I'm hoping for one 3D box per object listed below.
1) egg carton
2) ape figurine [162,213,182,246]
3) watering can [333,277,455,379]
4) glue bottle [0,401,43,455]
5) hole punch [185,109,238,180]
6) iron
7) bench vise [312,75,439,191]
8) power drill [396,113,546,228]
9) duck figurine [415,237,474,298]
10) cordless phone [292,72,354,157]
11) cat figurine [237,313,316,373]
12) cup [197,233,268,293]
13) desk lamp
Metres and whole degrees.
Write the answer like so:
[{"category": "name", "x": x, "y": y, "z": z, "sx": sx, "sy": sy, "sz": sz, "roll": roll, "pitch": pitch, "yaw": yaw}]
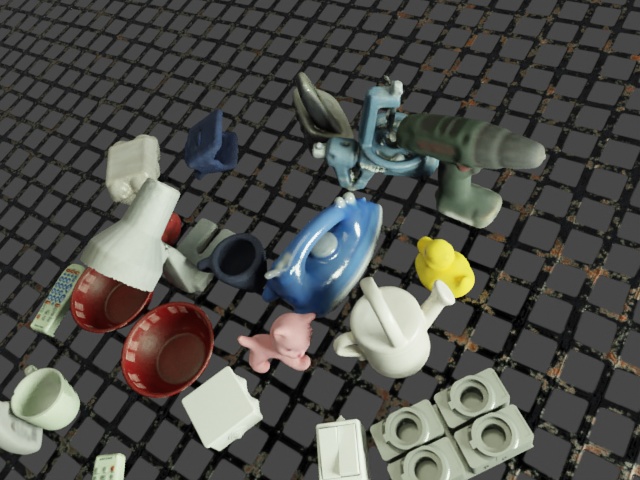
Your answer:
[{"category": "egg carton", "x": -0.377, "y": -0.144, "z": 1.165, "sx": 0.107, "sy": 0.069, "sz": 0.150, "roll": -15, "pitch": 57, "yaw": 8}, {"category": "ape figurine", "x": -0.304, "y": -0.029, "z": 1.060, "sx": 0.077, "sy": 0.092, "sz": 0.076, "roll": 0, "pitch": 60, "yaw": 17}, {"category": "watering can", "x": 0.099, "y": 0.110, "z": 0.796, "sx": 0.173, "sy": 0.194, "sz": 0.100, "roll": -43, "pitch": 58, "yaw": -11}, {"category": "glue bottle", "x": -0.499, "y": 0.278, "z": 0.885, "sx": 0.037, "sy": 0.173, "sz": 0.078, "roll": -19, "pitch": 56, "yaw": 5}, {"category": "hole punch", "x": -0.223, "y": -0.190, "z": 1.134, "sx": 0.101, "sy": 0.091, "sz": 0.108, "roll": -12, "pitch": 57, "yaw": 10}, {"category": "iron", "x": 0.008, "y": 0.003, "z": 0.919, "sx": 0.118, "sy": 0.142, "sz": 0.258, "roll": 30, "pitch": 72, "yaw": 29}, {"category": "bench vise", "x": 0.086, "y": -0.165, "z": 0.949, "sx": 0.207, "sy": 0.220, "sz": 0.121, "roll": -19, "pitch": 56, "yaw": 5}, {"category": "power drill", "x": 0.229, "y": -0.110, "z": 0.881, "sx": 0.228, "sy": 0.209, "sz": 0.076, "roll": 25, "pitch": 70, "yaw": 28}, {"category": "duck figurine", "x": 0.189, "y": 0.035, "z": 0.880, "sx": 0.077, "sy": 0.086, "sz": 0.104, "roll": -41, "pitch": 57, "yaw": -9}, {"category": "cordless phone", "x": -0.009, "y": -0.257, "z": 1.054, "sx": 0.094, "sy": 0.185, "sz": 0.147, "roll": -25, "pitch": 56, "yaw": 1}, {"category": "cat figurine", "x": -0.061, "y": 0.150, "z": 0.866, "sx": 0.127, "sy": 0.118, "sz": 0.067, "roll": -8, "pitch": 58, "yaw": 12}, {"category": "cup", "x": -0.137, "y": 0.051, "z": 0.961, "sx": 0.117, "sy": 0.095, "sz": 0.091, "roll": -11, "pitch": 58, "yaw": 10}, {"category": "desk lamp", "x": -0.264, "y": 0.007, "z": 0.954, "sx": 0.117, "sy": 0.214, "sz": 0.203, "roll": 24, "pitch": 69, "yaw": 27}]
